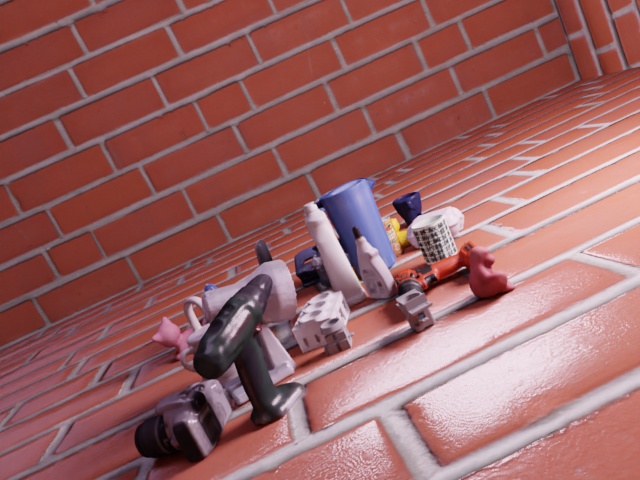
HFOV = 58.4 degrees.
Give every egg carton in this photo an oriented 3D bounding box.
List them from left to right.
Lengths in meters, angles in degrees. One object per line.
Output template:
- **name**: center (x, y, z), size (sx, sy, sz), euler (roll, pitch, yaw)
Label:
- **egg carton**: center (0.307, -0.034, 1.523), size (0.150, 0.069, 0.107), euler (-19, 12, 30)

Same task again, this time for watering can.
- **watering can**: center (-0.224, 0.202, 1.211), size (0.100, 0.194, 0.173), euler (-19, 12, 29)

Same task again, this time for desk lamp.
- **desk lamp**: center (-0.123, 0.167, 1.101), size (0.203, 0.214, 0.117), euler (-29, 11, -21)

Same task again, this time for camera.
- **camera**: center (-0.242, 0.309, 0.983), size (0.136, 0.101, 0.143), euler (-22, 11, 14)

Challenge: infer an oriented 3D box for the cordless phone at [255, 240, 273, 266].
- **cordless phone**: center (-0.150, 0.099, 1.575), size (0.094, 0.185, 0.147), euler (-22, 11, 13)

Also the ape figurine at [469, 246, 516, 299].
- **ape figurine**: center (0.300, 0.054, 1.037), size (0.076, 0.092, 0.078), euler (-21, 11, 18)

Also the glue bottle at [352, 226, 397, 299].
- **glue bottle**: center (0.111, 0.048, 1.272), size (0.037, 0.173, 0.078), euler (-32, 13, -33)

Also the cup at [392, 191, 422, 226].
- **cup**: center (0.284, -0.091, 1.783), size (0.091, 0.095, 0.118), euler (-24, 11, 5)

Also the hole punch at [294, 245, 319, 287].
- **hole punch**: center (-0.018, 0.072, 1.672), size (0.108, 0.091, 0.101), euler (-23, 11, 8)

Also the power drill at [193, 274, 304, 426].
- **power drill**: center (-0.111, 0.191, 0.972), size (0.075, 0.208, 0.230), euler (-18, 12, 31)

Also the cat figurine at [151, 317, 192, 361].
- **cat figurine**: center (-0.376, 0.252, 1.521), size (0.128, 0.118, 0.067), euler (-28, 11, -15)

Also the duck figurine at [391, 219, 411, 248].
- **duck figurine**: center (0.214, -0.020, 1.616), size (0.104, 0.086, 0.077), euler (-22, 11, 13)

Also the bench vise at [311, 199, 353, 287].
- **bench vise**: center (0.025, 0.001, 1.568), size (0.121, 0.220, 0.207), euler (-23, 11, 10)

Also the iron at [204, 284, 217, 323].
- **iron**: center (-0.288, 0.180, 1.608), size (0.119, 0.141, 0.257), euler (-28, 11, -16)

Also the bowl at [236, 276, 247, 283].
- **bowl**: center (-0.180, 0.142, 1.735), size (0.167, 0.075, 0.167), euler (-24, 11, 5)
